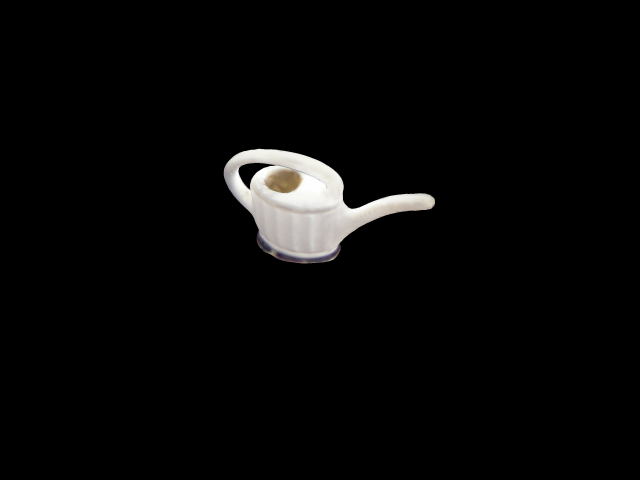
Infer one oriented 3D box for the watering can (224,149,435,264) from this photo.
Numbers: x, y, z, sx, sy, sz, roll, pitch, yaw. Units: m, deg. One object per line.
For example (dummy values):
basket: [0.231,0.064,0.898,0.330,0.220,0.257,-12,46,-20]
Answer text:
watering can: [0.003,-0.043,0.850,0.348,0.106,0.219,16,-38,13]
